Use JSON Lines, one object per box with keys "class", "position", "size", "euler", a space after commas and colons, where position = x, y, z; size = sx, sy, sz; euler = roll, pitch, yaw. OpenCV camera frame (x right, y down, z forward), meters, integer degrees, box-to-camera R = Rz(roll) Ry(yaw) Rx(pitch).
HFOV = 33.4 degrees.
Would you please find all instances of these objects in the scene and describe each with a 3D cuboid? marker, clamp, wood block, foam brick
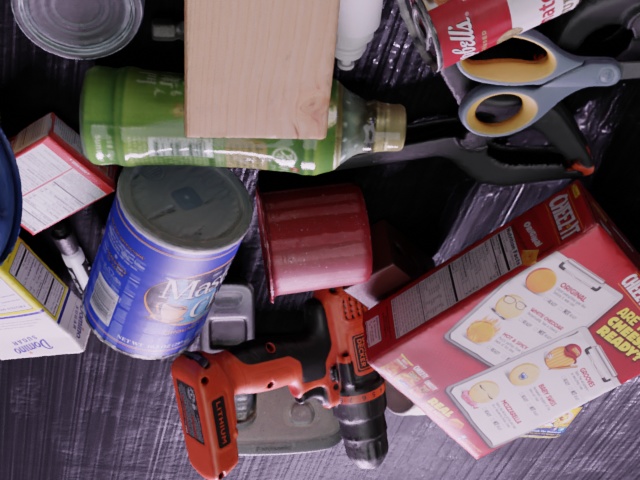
{"class": "marker", "position": [-0.202, 0.029, 0.905], "size": [0.020, 0.020, 0.121], "euler": [-8, 138, 3]}
{"class": "clamp", "position": [0.107, -0.083, 0.801], "size": [0.209, 0.036, 0.165], "euler": [21, 133, -22]}
{"class": "wood block", "position": [-0.035, -0.170, 0.628], "size": [0.090, 0.090, 0.206], "euler": [0, 130, -7]}
{"class": "clamp", "position": [0.230, -0.156, 0.732], "size": [0.120, 0.039, 0.172], "euler": [31, 132, -26]}
{"class": "foam brick", "position": [0.060, 0.029, 0.909], "size": [0.051, 0.053, 0.078], "euler": [-31, 134, 25]}

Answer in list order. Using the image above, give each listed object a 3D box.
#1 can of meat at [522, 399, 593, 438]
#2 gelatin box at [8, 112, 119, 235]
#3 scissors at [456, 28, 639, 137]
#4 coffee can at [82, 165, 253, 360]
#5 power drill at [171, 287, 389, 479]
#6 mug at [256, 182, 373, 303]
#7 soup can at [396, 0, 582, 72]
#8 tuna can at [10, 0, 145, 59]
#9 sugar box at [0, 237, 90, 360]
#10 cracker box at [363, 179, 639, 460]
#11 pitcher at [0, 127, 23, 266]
{"class": "can of meat", "position": [0.212, 0.154, 1.062], "size": [0.102, 0.057, 0.084], "euler": [5, 139, -11]}
{"class": "gelatin box", "position": [-0.211, -0.049, 0.809], "size": [0.089, 0.030, 0.073], "euler": [-24, 135, 24]}
{"class": "scissors", "position": [0.185, -0.103, 0.748], "size": [0.201, 0.016, 0.096], "euler": [9, 131, -10]}
{"class": "coffee can", "position": [-0.122, 0.012, 0.833], "size": [0.102, 0.103, 0.140], "euler": [11, 136, -18]}
{"class": "power drill", "position": [-0.026, 0.137, 0.916], "size": [0.187, 0.057, 0.184], "euler": [-18, 104, -31]}
{"class": "mug", "position": [-0.006, 0.001, 0.854], "size": [0.081, 0.093, 0.117], "euler": [-7, 168, -5]}
{"class": "soup can", "position": [0.106, -0.159, 0.678], "size": [0.102, 0.068, 0.068], "euler": [-25, 137, -2]}
{"class": "tuna can", "position": [-0.156, -0.159, 0.690], "size": [0.086, 0.034, 0.086], "euler": [-3, 138, -3]}
{"class": "sugar box", "position": [-0.271, 0.034, 0.875], "size": [0.093, 0.048, 0.176], "euler": [-7, 143, 23]}
{"class": "cracker box", "position": [0.167, 0.071, 0.872], "size": [0.214, 0.072, 0.164], "euler": [-34, 123, 20]}
{"class": "pitcher", "position": [-0.339, -0.032, 0.728], "size": [0.243, 0.149, 0.145], "euler": [-8, 151, 24]}
